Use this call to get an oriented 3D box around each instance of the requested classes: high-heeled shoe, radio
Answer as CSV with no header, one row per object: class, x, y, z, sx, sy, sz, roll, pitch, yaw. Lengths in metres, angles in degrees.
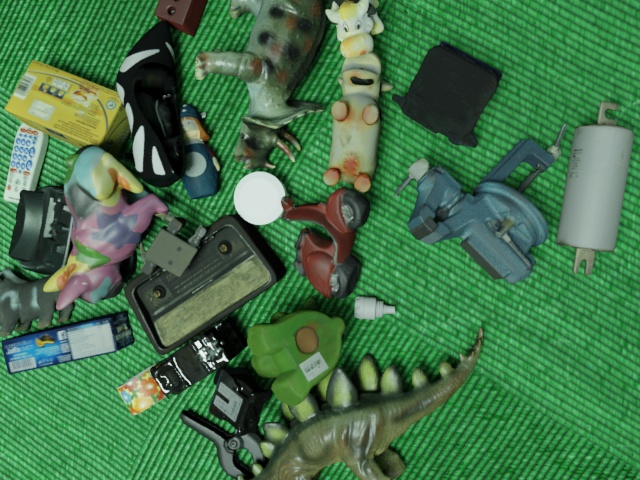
high-heeled shoe,-0.231,-0.203,0.793,0.145,0.086,0.248,16,96,39
radio,-0.182,0.065,0.843,0.230,0.073,0.131,-33,87,8

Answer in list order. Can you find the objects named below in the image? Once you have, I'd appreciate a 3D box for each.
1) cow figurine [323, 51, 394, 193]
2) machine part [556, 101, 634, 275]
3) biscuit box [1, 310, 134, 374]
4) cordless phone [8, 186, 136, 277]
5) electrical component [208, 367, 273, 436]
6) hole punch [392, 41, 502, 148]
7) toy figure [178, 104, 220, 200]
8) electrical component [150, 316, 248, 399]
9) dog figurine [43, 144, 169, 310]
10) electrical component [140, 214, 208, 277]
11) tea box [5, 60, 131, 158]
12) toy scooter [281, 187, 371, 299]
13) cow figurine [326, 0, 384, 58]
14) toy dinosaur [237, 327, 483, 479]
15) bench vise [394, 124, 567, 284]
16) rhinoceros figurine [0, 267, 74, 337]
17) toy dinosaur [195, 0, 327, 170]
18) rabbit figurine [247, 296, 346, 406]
cow figurine,0.058,-0.178,0.786,0.086,0.127,0.194,7,108,8
machine part,0.384,-0.071,0.752,0.079,0.079,0.243,8,95,8
biscuit box,-0.417,0.169,0.889,0.203,0.063,0.059,-13,91,9
cordless phone,-0.392,-0.011,0.878,0.184,0.089,0.146,7,81,-8
electrical component,-0.133,0.231,0.812,0.119,0.047,0.074,29,101,36
hole punch,0.191,-0.216,0.780,0.142,0.092,0.115,30,126,4
toy figure,-0.198,-0.143,0.848,0.064,0.058,0.154,-12,89,-28
electrical component,-0.177,0.174,0.817,0.115,0.134,0.058,-31,88,6
dog figurine,-0.342,-0.008,0.797,0.109,0.191,0.219,24,72,43
electrical component,-0.222,0.008,0.794,0.078,0.045,0.102,26,98,-17
tea box,-0.391,-0.205,0.856,0.170,0.068,0.098,24,81,6
toy scooter,-0.002,-0.002,0.800,0.135,0.075,0.183,19,122,19
cow figurine,0.045,-0.328,0.744,0.068,0.098,0.167,-12,46,13
toy dinosaur,0.050,0.283,0.807,0.472,0.105,0.198,-24,85,3
bench vise,0.243,-0.066,0.759,0.224,0.128,0.240,43,77,14
rhinoceros figurine,-0.510,0.101,0.894,0.190,0.073,0.112,-5,93,8
toy dinosaur,-0.058,-0.305,0.794,0.192,0.131,0.404,18,91,-5
rabbit figurine,-0.045,0.152,0.799,0.159,0.170,0.121,-39,93,-32
